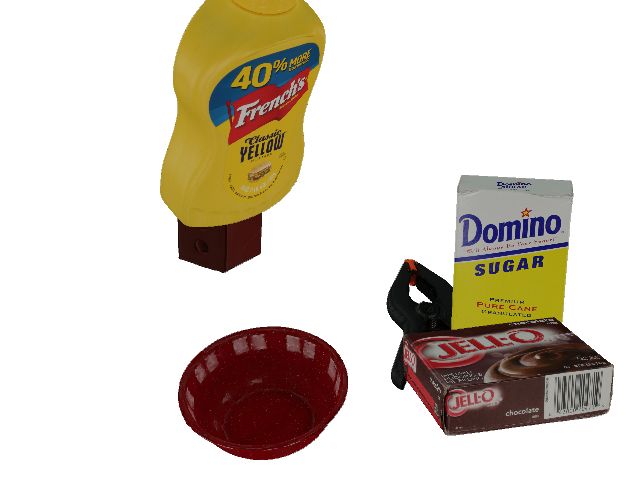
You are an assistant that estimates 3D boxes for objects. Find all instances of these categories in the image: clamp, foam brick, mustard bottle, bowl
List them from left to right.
[{"bbox_3d":[-0.085,-0.021,0.900,0.053,0.078,0.051,16,26,32],"label":"foam brick"},{"bbox_3d":[-0.044,-0.096,0.642,0.096,0.192,0.058,-22,56,-30],"label":"mustard bottle"},{"bbox_3d":[-0.052,0.155,1.018,0.162,0.055,0.162,-4,38,3],"label":"bowl"},{"bbox_3d":[0.127,0.088,1.143,0.120,0.171,0.039,4,-44,-9],"label":"clamp"}]

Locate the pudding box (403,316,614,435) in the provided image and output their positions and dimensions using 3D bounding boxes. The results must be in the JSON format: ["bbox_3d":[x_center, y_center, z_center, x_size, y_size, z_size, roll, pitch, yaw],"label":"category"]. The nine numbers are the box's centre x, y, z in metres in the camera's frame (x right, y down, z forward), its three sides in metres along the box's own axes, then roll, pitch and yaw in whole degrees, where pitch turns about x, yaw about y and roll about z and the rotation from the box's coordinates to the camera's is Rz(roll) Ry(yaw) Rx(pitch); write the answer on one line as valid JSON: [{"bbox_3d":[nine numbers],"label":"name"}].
[{"bbox_3d":[0.119,0.086,0.694,0.113,0.039,0.090,-4,18,-11],"label":"pudding box"}]

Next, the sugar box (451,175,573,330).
[{"bbox_3d":[0.156,0.037,0.884,0.093,0.176,0.048,3,23,11],"label":"sugar box"}]
